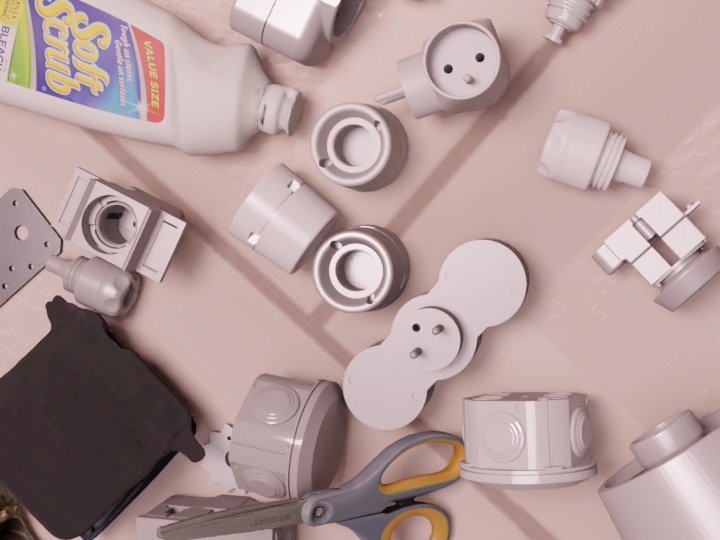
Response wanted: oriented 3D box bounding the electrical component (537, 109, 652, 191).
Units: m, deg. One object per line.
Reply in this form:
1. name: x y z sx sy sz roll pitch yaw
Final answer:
1. electrical component: 0.139 -0.066 0.632 0.062 0.043 0.043 21 97 9

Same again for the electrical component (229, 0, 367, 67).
1. electrical component: -0.030 -0.176 0.656 0.059 0.054 0.095 28 98 9

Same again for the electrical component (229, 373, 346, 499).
1. electrical component: -0.043 0.104 0.663 0.051 0.080 0.080 10 95 17

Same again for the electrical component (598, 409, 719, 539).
1. electrical component: 0.185 0.114 0.603 0.108 0.108 0.060 -34 80 12

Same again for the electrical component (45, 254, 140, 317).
1. electrical component: -0.178 0.006 0.708 0.061 0.035 0.035 23 98 12

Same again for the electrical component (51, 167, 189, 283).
1. electrical component: -0.148 -0.029 0.684 0.081 0.064 0.042 27 97 9

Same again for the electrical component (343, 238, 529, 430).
1. electrical component: 0.044 0.040 0.643 0.052 0.074 0.138 43 101 6

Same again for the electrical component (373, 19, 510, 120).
1. electrical component: 0.047 -0.113 0.632 0.079 0.077 0.044 -18 90 12

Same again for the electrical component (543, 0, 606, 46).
1. electrical component: 0.131 -0.169 0.629 0.040 0.040 0.078 29 99 9

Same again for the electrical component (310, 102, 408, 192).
1. electrical component: -0.001 -0.076 0.659 0.055 0.047 0.055 1 93 12

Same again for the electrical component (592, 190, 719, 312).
1. electrical component: 0.179 -0.010 0.627 0.066 0.048 0.055 -43 77 11

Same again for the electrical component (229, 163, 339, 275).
1. electrical component: -0.046 -0.030 0.669 0.047 0.055 0.055 38 100 4

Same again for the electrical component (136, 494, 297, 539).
1. electrical component: -0.091 0.226 0.688 0.089 0.062 0.150 2 94 12

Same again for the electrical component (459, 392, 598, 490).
1. electrical component: 0.098 0.099 0.633 0.080 0.080 0.051 -3 87 12

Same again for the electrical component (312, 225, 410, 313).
1. electrical component: 0.000 0.000 0.663 0.055 0.047 0.055 1 93 12
